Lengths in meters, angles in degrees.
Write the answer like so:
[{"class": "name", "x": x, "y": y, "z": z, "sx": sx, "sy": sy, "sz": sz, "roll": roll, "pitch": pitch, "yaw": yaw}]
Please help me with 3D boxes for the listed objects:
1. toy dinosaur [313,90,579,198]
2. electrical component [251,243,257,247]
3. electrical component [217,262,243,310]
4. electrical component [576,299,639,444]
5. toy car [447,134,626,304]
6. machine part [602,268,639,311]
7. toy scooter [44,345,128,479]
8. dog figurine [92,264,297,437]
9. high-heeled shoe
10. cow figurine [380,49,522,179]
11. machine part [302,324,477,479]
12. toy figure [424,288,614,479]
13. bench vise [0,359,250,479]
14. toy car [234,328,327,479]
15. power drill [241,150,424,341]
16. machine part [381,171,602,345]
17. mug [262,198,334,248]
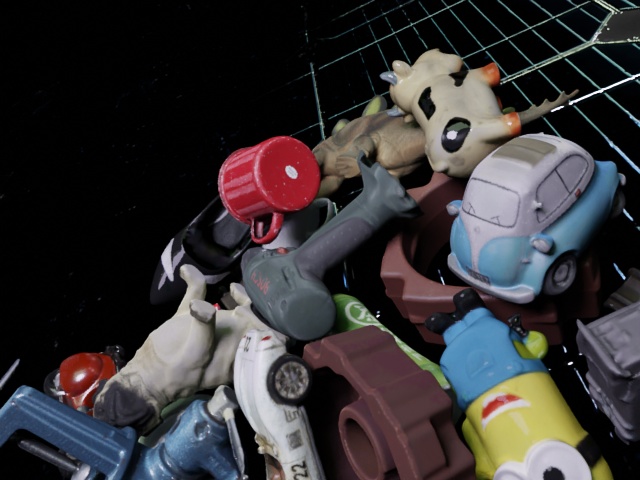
[{"class": "toy dinosaur", "x": 0.096, "y": -0.133, "z": 0.749, "sx": 0.472, "sy": 0.105, "sz": 0.198, "roll": 5, "pitch": 49, "yaw": 42}, {"class": "electrical component", "x": -0.148, "y": 0.001, "z": 0.821, "sx": 0.119, "sy": 0.047, "sz": 0.075, "roll": -4, "pitch": 44, "yaw": 29}, {"class": "electrical component", "x": -0.095, "y": 0.066, "z": 0.711, "sx": 0.078, "sy": 0.045, "sz": 0.102, "roll": -35, "pitch": 37, "yaw": -8}, {"class": "electrical component", "x": 0.264, "y": 0.081, "z": 0.388, "sx": 0.134, "sy": 0.114, "sz": 0.058, "roll": -27, "pitch": 39, "yaw": 8}, {"class": "toy car", "x": 0.178, "y": -0.033, "z": 0.449, "sx": 0.161, "sy": 0.102, "sz": 0.109, "roll": -42, "pitch": 39, "yaw": -11}, {"class": "machine part", "x": 0.324, "y": 0.032, "z": 0.468, "sx": 0.139, "sy": 0.039, "sz": 0.084, "roll": -36, "pitch": 32, "yaw": -4}, {"class": "toy scooter", "x": -0.261, "y": 0.189, "z": 0.662, "sx": 0.135, "sy": 0.075, "sz": 0.184, "roll": -37, "pitch": 40, "yaw": -7}, {"class": "dog figurine", "x": -0.136, "y": 0.148, "z": 0.599, "sx": 0.190, "sy": 0.172, "sz": 0.121, "roll": -56, "pitch": 20, "yaw": 11}, {"class": "high-heeled shoe", "x": -0.110, "y": -0.020, "z": 0.661, "sx": 0.249, "sy": 0.086, "sz": 0.145, "roll": -54, "pitch": 10, "yaw": -27}, {"class": "cow figurine", "x": 0.140, "y": -0.145, "z": 0.600, "sx": 0.127, "sy": 0.085, "sz": 0.195, "roll": -11, "pitch": 48, "yaw": 9}, {"class": "machine part", "x": 0.045, "y": 0.154, "z": 0.413, "sx": 0.056, "sy": 0.179, "sz": 0.180, "roll": -15, "pitch": 30, "yaw": -25}, {"class": "toy figure", "x": 0.151, "y": 0.125, "z": 0.411, "sx": 0.089, "sy": 0.082, "sz": 0.180, "roll": 3, "pitch": 45, "yaw": -27}, {"class": "bench vise", "x": -0.188, "y": 0.195, "z": 0.480, "sx": 0.223, "sy": 0.240, "sz": 0.129, "roll": -47, "pitch": 18, "yaw": 15}, {"class": "toy car", "x": -0.027, "y": 0.169, "z": 0.437, "sx": 0.056, "sy": 0.201, "sz": 0.073, "roll": -16, "pitch": -1, "yaw": -25}, {"class": "power drill", "x": -0.001, "y": -0.002, "z": 0.587, "sx": 0.207, "sy": 0.086, "sz": 0.232, "roll": -38, "pitch": 23, "yaw": 1}, {"class": "machine part", "x": 0.177, "y": 0.009, "z": 0.556, "sx": 0.202, "sy": 0.087, "sz": 0.201, "roll": -7, "pitch": 43, "yaw": 31}, {"class": "mug", "x": -0.032, "y": -0.012, "z": 0.736, "sx": 0.110, "sy": 0.080, "sz": 0.107, "roll": -10, "pitch": 51, "yaw": 20}]
